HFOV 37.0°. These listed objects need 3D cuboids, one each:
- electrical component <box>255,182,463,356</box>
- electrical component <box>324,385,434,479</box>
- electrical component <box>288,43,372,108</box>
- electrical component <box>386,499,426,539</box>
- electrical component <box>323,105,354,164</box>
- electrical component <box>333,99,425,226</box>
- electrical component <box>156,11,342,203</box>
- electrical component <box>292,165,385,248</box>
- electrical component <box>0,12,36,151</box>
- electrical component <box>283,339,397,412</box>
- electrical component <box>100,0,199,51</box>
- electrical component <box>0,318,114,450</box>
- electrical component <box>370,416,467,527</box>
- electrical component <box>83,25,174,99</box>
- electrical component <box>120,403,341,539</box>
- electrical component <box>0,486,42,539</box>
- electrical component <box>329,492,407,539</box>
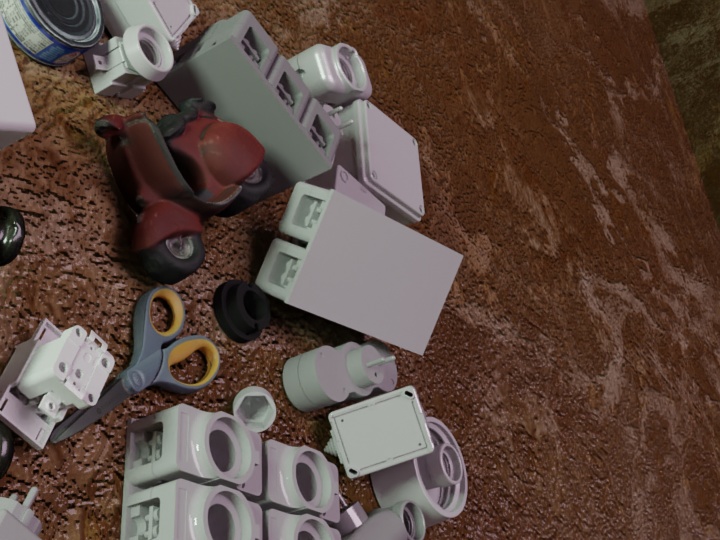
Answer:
[{"bbox_3d":[0.000,0.000,1.003,0.186,0.060,0.105,24,88,-44],"label":"electrical component"},{"bbox_3d":[0.014,0.148,0.974,0.061,0.096,0.061,56,15,-84],"label":"electrical component"},{"bbox_3d":[-0.032,-0.204,1.150,0.095,0.059,0.053,-2,73,-59],"label":"electrical component"},{"bbox_3d":[0.030,0.233,0.977,0.040,0.046,0.040,37,42,-42],"label":"electrical component"},{"bbox_3d":[-0.043,-0.140,1.072,0.065,0.077,0.047,47,36,-33],"label":"electrical component"},{"bbox_3d":[0.016,-0.111,1.169,0.109,0.056,0.108,31,46,-47],"label":"electrical component"},{"bbox_3d":[-0.097,-0.148,0.976,0.150,0.089,0.061,51,34,-28],"label":"electrical component"},{"bbox_3d":[-0.018,-0.045,1.073,0.100,0.048,0.099,39,45,-41],"label":"electrical component"},{"bbox_3d":[-0.267,-0.115,0.657,0.056,0.109,0.108,-8,78,-63],"label":"electrical component"},{"bbox_3d":[-0.003,0.091,0.988,0.138,0.074,0.052,-1,72,-59],"label":"electrical component"},{"bbox_3d":[-0.187,-0.226,0.915,0.096,0.061,0.061,62,29,-28],"label":"electrical component"},{"bbox_3d":[-0.197,0.069,0.695,0.042,0.064,0.081,50,34,-30],"label":"electrical component"},{"bbox_3d":[0.064,0.194,1.043,0.108,0.060,0.108,37,42,-43],"label":"electrical component"},{"bbox_3d":[-0.186,-0.169,0.877,0.066,0.055,0.048,-5,76,-59],"label":"electrical component"},{"bbox_3d":[-0.087,0.179,0.806,0.186,0.060,0.105,32,45,-46],"label":"electrical component"},{"bbox_3d":[-0.208,0.157,0.616,0.047,0.066,0.076,51,33,-27],"label":"electrical component"},{"bbox_3d":[-0.006,0.225,0.924,0.079,0.043,0.077,57,36,5],"label":"electrical component"}]
